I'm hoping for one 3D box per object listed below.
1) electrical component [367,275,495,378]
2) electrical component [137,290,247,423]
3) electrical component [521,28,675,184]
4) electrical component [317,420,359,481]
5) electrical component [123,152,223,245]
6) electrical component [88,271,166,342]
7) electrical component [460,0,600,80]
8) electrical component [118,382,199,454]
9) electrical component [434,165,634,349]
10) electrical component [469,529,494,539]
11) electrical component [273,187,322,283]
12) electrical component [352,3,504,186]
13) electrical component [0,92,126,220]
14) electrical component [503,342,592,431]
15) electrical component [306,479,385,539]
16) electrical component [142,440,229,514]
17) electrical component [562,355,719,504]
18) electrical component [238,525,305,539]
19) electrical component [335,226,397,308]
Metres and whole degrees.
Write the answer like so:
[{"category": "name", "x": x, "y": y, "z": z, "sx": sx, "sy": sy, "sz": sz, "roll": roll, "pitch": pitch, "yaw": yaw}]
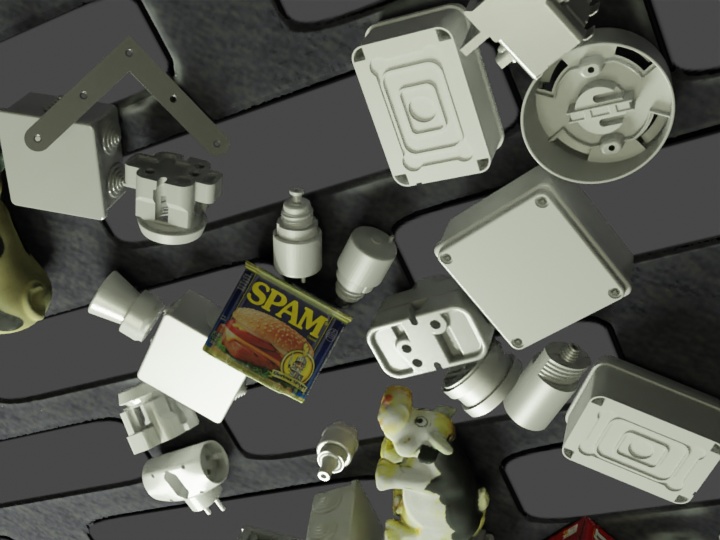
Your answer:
[{"category": "electrical component", "x": 0.060, "y": 0.043, "z": 0.873, "sx": 0.095, "sy": 0.059, "sz": 0.053, "roll": -17, "pitch": 115, "yaw": 28}, {"category": "electrical component", "x": -0.141, "y": 0.076, "z": 0.971, "sx": 0.100, "sy": 0.048, "sz": 0.099, "roll": 30, "pitch": 126, "yaw": -1}, {"category": "electrical component", "x": 0.164, "y": -0.113, "z": 0.733, "sx": 0.099, "sy": 0.064, "sz": 0.099, "roll": 9, "pitch": 124, "yaw": 14}, {"category": "electrical component", "x": -0.024, "y": 0.167, "z": 0.981, "sx": 0.035, "sy": 0.061, "sz": 0.035, "roll": 9, "pitch": 124, "yaw": 14}, {"category": "electrical component", "x": -0.154, "y": -0.058, "z": 0.885, "sx": 0.078, "sy": 0.058, "sz": 0.057, "roll": 14, "pitch": 122, "yaw": 10}, {"category": "electrical component", "x": -0.210, "y": 0.033, "z": 0.970, "sx": 0.055, "sy": 0.045, "sz": 0.045, "roll": 32, "pitch": 126, "yaw": -3}, {"category": "electrical component", "x": 0.112, "y": -0.174, "z": 0.676, "sx": 0.063, "sy": 0.121, "sz": 0.079, "roll": 44, "pitch": 125, "yaw": -14}, {"category": "electrical component", "x": -0.192, "y": 0.132, "z": 1.013, "sx": 0.058, "sy": 0.078, "sz": 0.057, "roll": -23, "pitch": 91, "yaw": 30}, {"category": "electrical component", "x": 0.133, "y": -0.010, "z": 0.815, "sx": 0.109, "sy": 0.056, "sz": 0.108, "roll": -32, "pitch": 107, "yaw": 33}, {"category": "electrical component", "x": 0.073, "y": 0.273, "z": 1.015, "sx": 0.096, "sy": 0.061, "sz": 0.061, "roll": 14, "pitch": 125, "yaw": 11}, {"category": "electrical component", "x": -0.051, "y": -0.030, "z": 0.876, "sx": 0.040, "sy": 0.040, "sz": 0.078, "roll": 9, "pitch": 121, "yaw": 14}, {"category": "electrical component", "x": 0.051, "y": -0.125, "z": 0.769, "sx": 0.078, "sy": 0.057, "sz": 0.113, "roll": -9, "pitch": 118, "yaw": 24}, {"category": "electrical component", "x": -0.246, "y": -0.097, "z": 0.897, "sx": 0.100, "sy": 0.048, "sz": 0.099, "roll": 10, "pitch": 124, "yaw": 13}, {"category": "electrical component", "x": 0.155, "y": 0.089, "z": 0.879, "sx": 0.043, "sy": 0.043, "sz": 0.081, "roll": 29, "pitch": 126, "yaw": 0}, {"category": "electrical component", "x": -0.011, "y": 0.262, "z": 1.016, "sx": 0.048, "sy": 0.099, "sz": 0.099, "roll": -19, "pitch": 114, "yaw": 14}, {"category": "electrical component", "x": -0.164, "y": 0.212, "z": 1.070, "sx": 0.077, "sy": 0.043, "sz": 0.079, "roll": -21, "pitch": 113, "yaw": 29}, {"category": "electrical component", "x": 0.229, "y": 0.127, "z": 0.869, "sx": 0.113, "sy": 0.057, "sz": 0.078, "roll": 22, "pitch": 127, "yaw": 4}, {"category": "electrical component", "x": -0.059, "y": 0.329, "z": 1.097, "sx": 0.150, "sy": 0.061, "sz": 0.089, "roll": 10, "pitch": 124, "yaw": 13}, {"category": "electrical component", "x": 0.000, "y": 0.000, "z": 0.878, "sx": 0.040, "sy": 0.040, "sz": 0.078, "roll": 29, "pitch": 126, "yaw": 0}]
